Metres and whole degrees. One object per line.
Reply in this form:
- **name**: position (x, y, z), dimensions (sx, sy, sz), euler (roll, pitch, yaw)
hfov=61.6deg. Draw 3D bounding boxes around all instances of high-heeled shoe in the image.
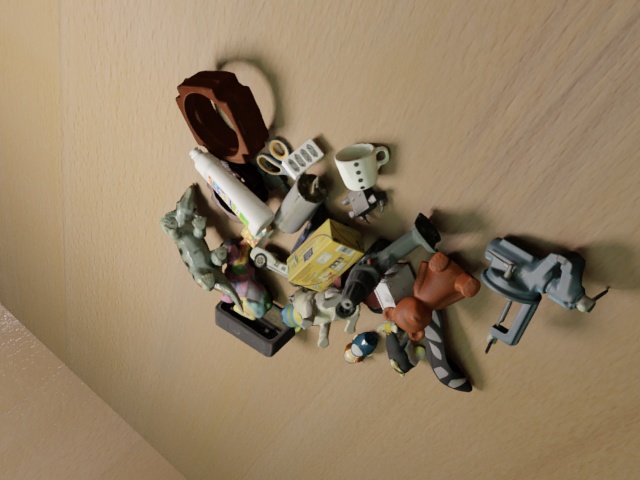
- **high-heeled shoe**: position (0.304, 0.250, 1.272), dimensions (0.248, 0.086, 0.145), euler (36, 107, -12)

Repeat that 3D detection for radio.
- **radio**: position (-0.194, 0.238, 1.592), dimensions (0.230, 0.131, 0.073), euler (27, 135, 21)

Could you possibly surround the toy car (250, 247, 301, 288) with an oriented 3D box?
- **toy car**: position (-0.098, 0.077, 1.442), dimensions (0.202, 0.056, 0.073), euler (26, 177, 21)

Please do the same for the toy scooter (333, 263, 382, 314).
- **toy scooter**: position (0.102, 0.097, 1.300), dimensions (0.184, 0.075, 0.135), euler (18, 129, 34)

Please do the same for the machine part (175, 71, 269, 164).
- **machine part**: position (-0.225, -0.286, 1.248), dimensions (0.202, 0.087, 0.200), euler (15, 140, 39)

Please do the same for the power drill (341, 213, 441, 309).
- **power drill**: position (0.150, 0.043, 1.127), dimensions (0.086, 0.232, 0.207), euler (45, 120, -3)

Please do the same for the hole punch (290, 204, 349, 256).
- **hole punch**: position (-0.003, -0.004, 1.286), dimensions (0.092, 0.116, 0.142), euler (37, 137, 0)

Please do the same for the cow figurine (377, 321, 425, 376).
- **cow figurine**: position (0.188, 0.247, 1.319), dimensions (0.068, 0.098, 0.167), euler (-7, 115, 48)

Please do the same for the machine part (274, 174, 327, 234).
- **machine part**: position (-0.048, -0.083, 1.268), dimensions (0.079, 0.079, 0.243), euler (45, 147, 3)

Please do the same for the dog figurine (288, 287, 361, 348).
- **dog figurine**: position (0.013, 0.146, 1.317), dimensions (0.121, 0.172, 0.191), euler (64, 180, -27)

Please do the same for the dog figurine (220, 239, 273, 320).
- **dog figurine**: position (-0.210, 0.095, 1.521), dimensions (0.192, 0.108, 0.219), euler (30, 132, 27)

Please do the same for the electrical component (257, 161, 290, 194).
- **electrical component**: position (-0.114, -0.150, 1.331), dimensions (0.063, 0.021, 0.094), euler (-28, 100, 46)

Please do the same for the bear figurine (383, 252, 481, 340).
- **bear figurine**: position (0.227, 0.123, 1.132), dimensions (0.120, 0.132, 0.196), euler (42, 96, 4)

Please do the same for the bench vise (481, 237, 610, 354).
- **bench vise**: position (0.396, 0.113, 1.027), dimensions (0.224, 0.129, 0.240), euler (31, 117, 28)

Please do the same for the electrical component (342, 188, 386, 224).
- **electrical component**: position (0.100, -0.082, 1.197), dimensions (0.102, 0.045, 0.078), euler (-45, 60, 44)

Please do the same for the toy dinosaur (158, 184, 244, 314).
- **toy dinosaur**: position (-0.331, 0.042, 1.488), dimensions (0.405, 0.131, 0.192), euler (63, 164, 7)

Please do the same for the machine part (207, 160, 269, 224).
- **machine part**: position (-0.214, -0.133, 1.399), dimensions (0.180, 0.056, 0.179), euler (20, 129, 27)

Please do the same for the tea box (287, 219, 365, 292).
- **tea box**: position (0.010, 0.038, 1.211), dimensions (0.098, 0.068, 0.169), euler (24, 132, -31)

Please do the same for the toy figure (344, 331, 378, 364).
- **toy figure**: position (0.102, 0.296, 1.455), dimensions (0.154, 0.058, 0.064), euler (-54, 43, 48)

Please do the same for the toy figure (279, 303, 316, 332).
- **toy figure**: position (-0.042, 0.205, 1.477), dimensions (0.180, 0.089, 0.082), euler (-16, 114, 41)
